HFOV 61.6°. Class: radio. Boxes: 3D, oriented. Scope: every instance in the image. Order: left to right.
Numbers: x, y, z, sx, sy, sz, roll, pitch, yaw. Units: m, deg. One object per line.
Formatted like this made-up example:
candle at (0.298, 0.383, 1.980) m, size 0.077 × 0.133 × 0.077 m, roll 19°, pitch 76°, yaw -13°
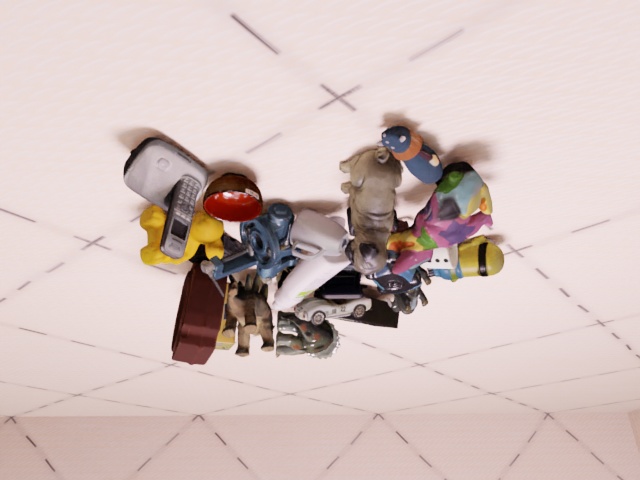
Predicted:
radio at (0.097, 0.192, 1.492) m, size 0.229 × 0.073 × 0.131 m, roll 16°, pitch 167°, yaw -28°

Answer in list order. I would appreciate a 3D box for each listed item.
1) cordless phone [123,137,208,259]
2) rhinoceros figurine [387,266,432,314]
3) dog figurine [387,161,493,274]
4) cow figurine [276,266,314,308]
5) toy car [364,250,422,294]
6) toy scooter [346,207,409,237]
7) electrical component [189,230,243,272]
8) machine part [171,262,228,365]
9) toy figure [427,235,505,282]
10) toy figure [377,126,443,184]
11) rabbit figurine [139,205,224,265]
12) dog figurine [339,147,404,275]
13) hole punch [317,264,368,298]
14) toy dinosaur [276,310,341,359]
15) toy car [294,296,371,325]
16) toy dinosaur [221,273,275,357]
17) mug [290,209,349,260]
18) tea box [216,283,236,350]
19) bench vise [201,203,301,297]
cordless phone at (-0.275, -0.067, 0.926) m, size 0.089 × 0.184 × 0.146 m, roll -14°, pitch 149°, yaw 30°
rhinoceros figurine at (0.222, 0.129, 1.386) m, size 0.073 × 0.112 × 0.190 m, roll -22°, pitch 143°, yaw -21°
dog figurine at (0.209, -0.030, 1.012) m, size 0.219 × 0.109 × 0.191 m, roll -32°, pitch 148°, yaw 3°
cow figurine at (-0.080, 0.126, 1.402) m, size 0.098 × 0.068 × 0.167 m, roll 16°, pitch 143°, yaw -17°
toy car at (0.165, 0.058, 1.254) m, size 0.109 × 0.103 × 0.161 m, roll -20°, pitch 143°, yaw 28°
toy scooter at (0.131, -0.024, 1.135) m, size 0.135 × 0.075 × 0.183 m, roll -7°, pitch 153°, yaw 10°
electrical component at (-0.237, 0.037, 1.248) m, size 0.115 × 0.058 × 0.134 m, roll -12°, pitch 149°, yaw 21°
machine part at (-0.275, 0.166, 1.211) m, size 0.087 × 0.201 × 0.201 m, roll 12°, pitch 149°, yaw -17°
toy figure at (0.342, 0.054, 1.271) m, size 0.180 × 0.089 × 0.082 m, roll -14°, pitch 153°, yaw 16°
toy figure at (0.156, -0.151, 0.925) m, size 0.064 × 0.058 × 0.154 m, roll -28°, pitch 137°, yaw 28°
rabbit figurine at (-0.263, -0.006, 1.104) m, size 0.173 × 0.122 × 0.162 m, roll -21°, pitch 150°, yaw 29°
dog figurine at (0.099, -0.050, 0.968) m, size 0.121 × 0.190 × 0.172 m, roll -3°, pitch 149°, yaw 3°
hole punch at (0.053, 0.094, 1.351) m, size 0.142 × 0.092 × 0.116 m, roll -4°, pitch -176°, yaw -2°
toy dinosaur at (-0.026, 0.258, 1.472) m, size 0.192 × 0.131 × 0.404 m, roll 0°, pitch 167°, yaw -6°
toy car at (0.032, 0.166, 1.336) m, size 0.202 × 0.056 × 0.074 m, roll -5°, pitch -165°, yaw -27°
toy dinosaur at (-0.170, 0.194, 1.387) m, size 0.105 × 0.198 × 0.470 m, roll -4°, pitch 151°, yaw 3°
mug at (-0.002, -0.003, 1.096) m, size 0.107 × 0.109 × 0.080 m, roll 19°, pitch 139°, yaw 19°
tea box at (-0.274, 0.199, 1.421) m, size 0.098 × 0.169 × 0.068 m, roll 9°, pitch 149°, yaw -21°
bench vise at (-0.145, 0.030, 1.129) m, size 0.240 × 0.129 × 0.223 m, roll -25°, pitch 158°, yaw -36°
